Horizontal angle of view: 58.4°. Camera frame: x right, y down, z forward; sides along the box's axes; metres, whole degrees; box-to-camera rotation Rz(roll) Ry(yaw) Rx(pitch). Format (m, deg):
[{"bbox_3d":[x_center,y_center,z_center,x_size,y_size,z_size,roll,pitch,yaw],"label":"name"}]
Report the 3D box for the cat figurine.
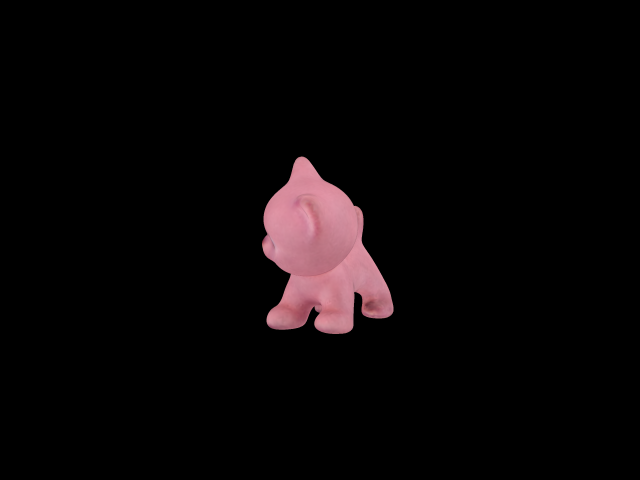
[{"bbox_3d":[0.004,0.001,0.400,0.067,0.118,0.128,2,4,28],"label":"cat figurine"}]
